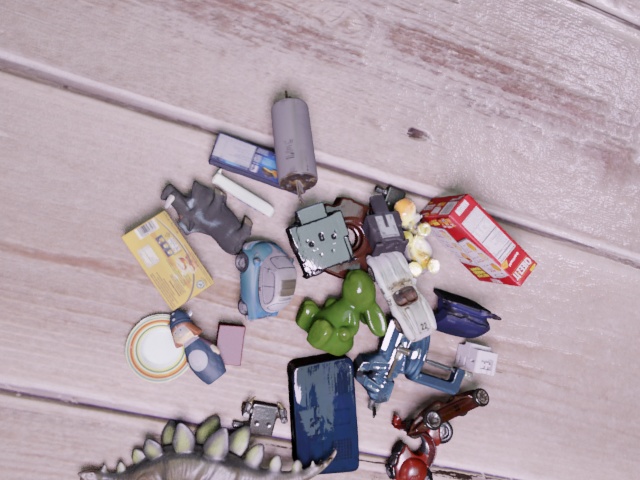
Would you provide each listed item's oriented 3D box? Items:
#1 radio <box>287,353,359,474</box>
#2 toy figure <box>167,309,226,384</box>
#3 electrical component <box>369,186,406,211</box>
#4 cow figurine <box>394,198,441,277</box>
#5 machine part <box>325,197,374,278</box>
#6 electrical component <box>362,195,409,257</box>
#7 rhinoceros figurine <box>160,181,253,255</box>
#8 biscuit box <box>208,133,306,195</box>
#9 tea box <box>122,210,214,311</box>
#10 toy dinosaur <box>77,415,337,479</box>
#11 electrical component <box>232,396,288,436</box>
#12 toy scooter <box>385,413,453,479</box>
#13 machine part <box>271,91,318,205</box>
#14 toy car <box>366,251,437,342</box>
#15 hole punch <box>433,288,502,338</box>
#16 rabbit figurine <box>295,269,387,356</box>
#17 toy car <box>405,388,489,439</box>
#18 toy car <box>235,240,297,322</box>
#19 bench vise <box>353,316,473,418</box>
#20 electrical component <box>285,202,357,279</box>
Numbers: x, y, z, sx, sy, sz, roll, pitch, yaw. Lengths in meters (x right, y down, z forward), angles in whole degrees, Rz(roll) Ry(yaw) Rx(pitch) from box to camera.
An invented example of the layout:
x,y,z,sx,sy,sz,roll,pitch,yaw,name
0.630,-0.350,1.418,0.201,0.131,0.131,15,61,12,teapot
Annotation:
x,y,z,sx,sy,sz,roll,pitch,yaw,name
0.005,0.352,1.095,0.131,0.073,0.229,-4,88,-13,radio
-0.236,0.197,1.011,0.064,0.058,0.154,-35,85,-21,toy figure
0.156,-0.080,1.167,0.094,0.021,0.063,21,84,-14,electrical component
0.200,-0.006,1.141,0.068,0.098,0.167,-16,88,4,cow figurine
0.056,-0.003,1.123,0.179,0.056,0.179,0,89,-13,machine part
0.125,-0.030,1.081,0.075,0.047,0.119,-11,59,-15,electrical component
-0.219,-0.049,1.050,0.190,0.073,0.112,39,91,-12,rhinoceros figurine
-0.117,-0.149,1.078,0.203,0.063,0.059,19,84,-14,biscuit box
-0.288,0.039,1.027,0.098,0.068,0.169,-33,98,-13,tea box
-0.208,0.441,1.008,0.472,0.105,0.198,7,86,-6,toy dinosaur
-0.116,0.352,1.077,0.102,0.045,0.078,20,83,-13,electrical component
0.192,0.442,1.139,0.135,0.075,0.184,31,78,-12,toy scooter
-0.050,-0.182,1.031,0.079,0.079,0.243,0,67,-14,machine part
0.161,0.103,1.073,0.073,0.056,0.202,-23,77,-14,toy car
0.296,0.168,1.154,0.142,0.116,0.092,22,92,-13,hole punch
0.061,0.145,1.074,0.159,0.121,0.170,31,97,-22,rabbit figurine
0.260,0.353,1.109,0.202,0.089,0.053,-11,67,-29,toy car
-0.098,0.081,1.043,0.109,0.103,0.161,3,90,-48,toy car
0.197,0.270,1.119,0.241,0.129,0.223,19,80,-5,bench vise
-0.002,-0.003,1.054,0.115,0.058,0.134,-22,93,-13,electrical component
